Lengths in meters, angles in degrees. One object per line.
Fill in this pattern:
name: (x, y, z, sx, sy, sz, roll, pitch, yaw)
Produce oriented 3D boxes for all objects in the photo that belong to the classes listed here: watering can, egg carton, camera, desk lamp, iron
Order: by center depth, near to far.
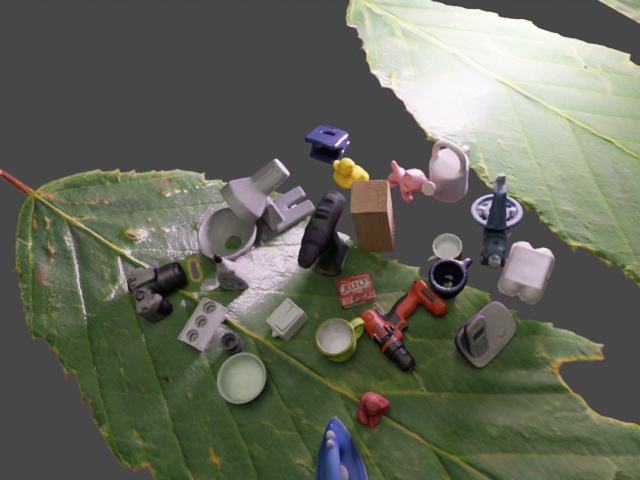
iron: (0.035, 0.490, 1.201, 0.118, 0.142, 0.258, -12, 61, 5)
egg carton: (0.493, 0.079, 1.367, 0.107, 0.069, 0.150, 19, 68, 20)
watering can: (0.328, -0.178, 1.465, 0.100, 0.194, 0.173, 13, 66, 18)
camera: (-0.425, 0.121, 1.511, 0.137, 0.101, 0.143, -25, 61, -2)
desk lamp: (-0.139, -0.113, 1.512, 0.203, 0.214, 0.117, -32, 61, -6)

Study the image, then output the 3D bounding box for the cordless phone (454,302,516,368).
cordless phone: (0.368, 0.192, 1.266, 0.094, 0.185, 0.148, 39, 76, 26)

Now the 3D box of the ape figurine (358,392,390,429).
ape figurine: (0.117, 0.372, 1.275, 0.077, 0.092, 0.076, -14, 61, 4)

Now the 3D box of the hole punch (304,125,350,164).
hole punch: (0.020, -0.287, 1.643, 0.108, 0.091, 0.101, 19, 68, 20)

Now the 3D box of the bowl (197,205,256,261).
bowl: (-0.245, -0.007, 1.558, 0.167, 0.075, 0.167, -5, 62, 9)

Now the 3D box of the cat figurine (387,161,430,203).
cat figurine: (0.233, -0.163, 1.519, 0.067, 0.118, 0.127, -38, 62, -10)

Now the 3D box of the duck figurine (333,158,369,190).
duck figurine: (0.082, -0.190, 1.582, 0.104, 0.086, 0.077, 20, 68, 20)

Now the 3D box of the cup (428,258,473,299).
cup: (0.317, 0.095, 1.380, 0.118, 0.095, 0.091, -36, 62, -8)

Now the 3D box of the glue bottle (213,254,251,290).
glue bottle: (-0.234, 0.078, 1.454, 0.078, 0.173, 0.037, -1, 62, 11)

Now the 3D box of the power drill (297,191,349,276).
power drill: (0.013, 0.005, 1.423, 0.075, 0.209, 0.230, 11, 65, 17)

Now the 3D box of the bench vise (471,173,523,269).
bench vise: (0.431, -0.044, 1.359, 0.121, 0.220, 0.207, -12, 61, 5)
